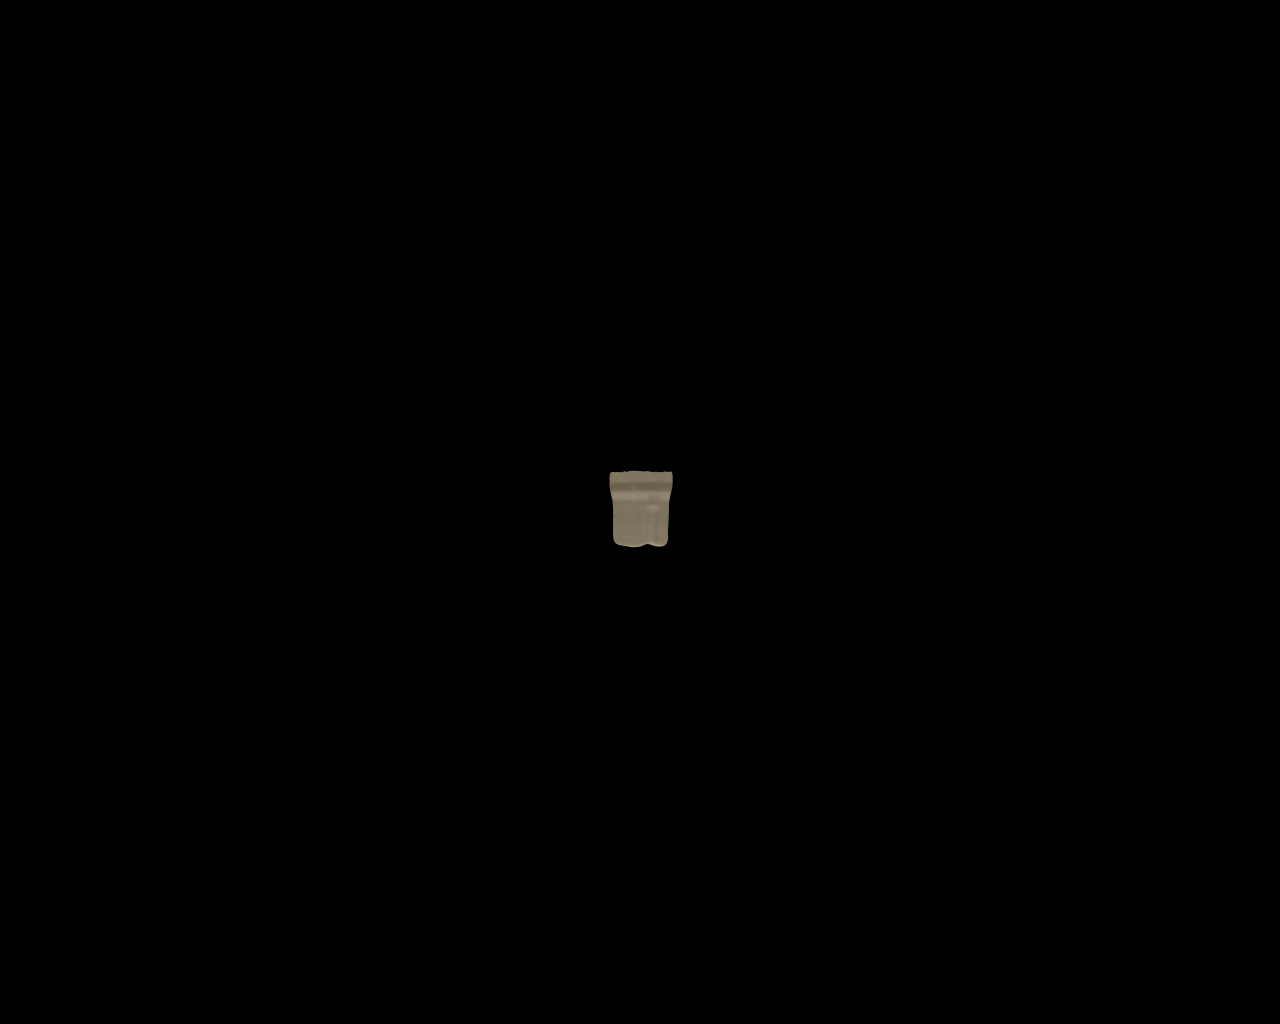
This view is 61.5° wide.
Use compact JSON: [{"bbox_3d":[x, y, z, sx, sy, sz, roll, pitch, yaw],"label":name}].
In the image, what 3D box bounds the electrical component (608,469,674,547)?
[{"bbox_3d":[0.001,-0.003,0.650,0.040,0.046,0.040,0,0,0],"label":"electrical component"}]
